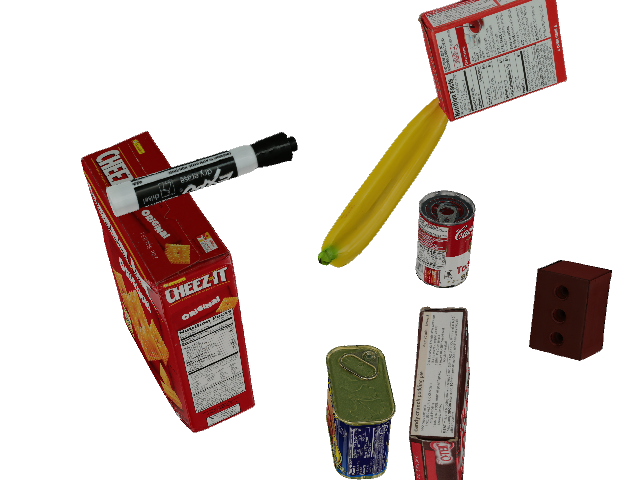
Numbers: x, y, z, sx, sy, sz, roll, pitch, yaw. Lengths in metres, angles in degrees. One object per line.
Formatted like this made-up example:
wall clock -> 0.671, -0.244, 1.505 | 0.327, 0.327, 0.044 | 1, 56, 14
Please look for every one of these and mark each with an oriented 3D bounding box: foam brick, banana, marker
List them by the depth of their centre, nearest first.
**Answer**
marker -> -0.071, -0.042, 0.657 | 0.121, 0.020, 0.020 | -19, 5, -13
banana -> 0.057, -0.044, 0.959 | 0.037, 0.197, 0.070 | 37, -18, -5
foam brick -> 0.227, 0.063, 0.970 | 0.053, 0.078, 0.051 | 13, 18, 35

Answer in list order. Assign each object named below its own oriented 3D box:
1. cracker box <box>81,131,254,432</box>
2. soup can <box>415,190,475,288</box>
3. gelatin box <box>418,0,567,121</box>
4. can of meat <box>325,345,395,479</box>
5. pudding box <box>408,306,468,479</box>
cracker box -> -0.131, 0.041, 0.920 | 0.072, 0.214, 0.164 | -25, 51, -17
soup can -> 0.152, 0.000, 1.311 | 0.068, 0.102, 0.068 | 0, 37, 0
gelatin box -> 0.118, -0.130, 0.724 | 0.089, 0.073, 0.030 | -19, 37, 1
can of meat -> 0.036, 0.165, 1.023 | 0.057, 0.084, 0.102 | -3, 38, -6
pudding box -> 0.088, 0.118, 0.780 | 0.039, 0.113, 0.090 | 1, -39, 9
